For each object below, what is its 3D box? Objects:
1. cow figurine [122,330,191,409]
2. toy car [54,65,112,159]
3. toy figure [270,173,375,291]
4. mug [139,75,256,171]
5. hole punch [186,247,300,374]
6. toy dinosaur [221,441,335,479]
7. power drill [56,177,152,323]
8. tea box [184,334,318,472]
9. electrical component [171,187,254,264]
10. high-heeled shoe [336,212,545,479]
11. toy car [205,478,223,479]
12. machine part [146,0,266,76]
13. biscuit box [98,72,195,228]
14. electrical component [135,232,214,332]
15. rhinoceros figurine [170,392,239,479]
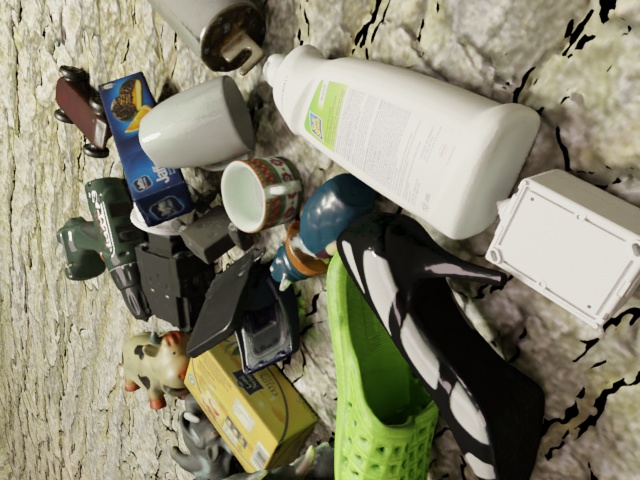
[{"bbox_3d":[-0.235,0.180,0.802,0.195,0.085,0.127,3,104,51],"label":"cow figurine"},{"bbox_3d":[-0.359,-0.198,0.828,0.202,0.053,0.089,39,117,36],"label":"toy car"},{"bbox_3d":[-0.002,-0.001,0.516,0.058,0.064,0.154,30,138,-9],"label":"toy figure"},{"bbox_3d":[-0.128,-0.112,0.571,0.107,0.109,0.081,-13,63,9],"label":"mug"},{"bbox_3d":[-0.079,0.084,0.610,0.142,0.092,0.116,-38,32,46],"label":"hole punch"},{"bbox_3d":[0.036,0.379,0.559,0.192,0.131,0.404,-35,90,26],"label":"toy dinosaur"},{"bbox_3d":[-0.349,0.023,0.872,0.207,0.086,0.232,-9,94,51],"label":"power drill"},{"bbox_3d":[-0.091,0.196,0.664,0.170,0.068,0.098,46,130,28],"label":"tea box"},{"bbox_3d":[-0.124,-0.019,0.634,0.102,0.078,0.045,40,153,38],"label":"electrical component"},{"bbox_3d":[0.087,0.097,0.421,0.145,0.086,0.248,9,119,44],"label":"high-heeled shoe"},{"bbox_3d":[-0.088,0.374,0.689,0.109,0.103,0.161,-106,-5,-58],"label":"toy car"},{"bbox_3d":[-0.132,-0.252,0.556,0.243,0.079,0.079,48,132,25],"label":"machine part"},{"bbox_3d":[-0.211,-0.113,0.649,0.059,0.063,0.203,85,160,-59],"label":"biscuit box"},{"bbox_3d":[-0.199,0.048,0.738,0.115,0.058,0.134,9,110,42],"label":"electrical component"},{"bbox_3d":[-0.157,0.304,0.766,0.112,0.073,0.190,-6,98,48],"label":"rhinoceros figurine"}]
